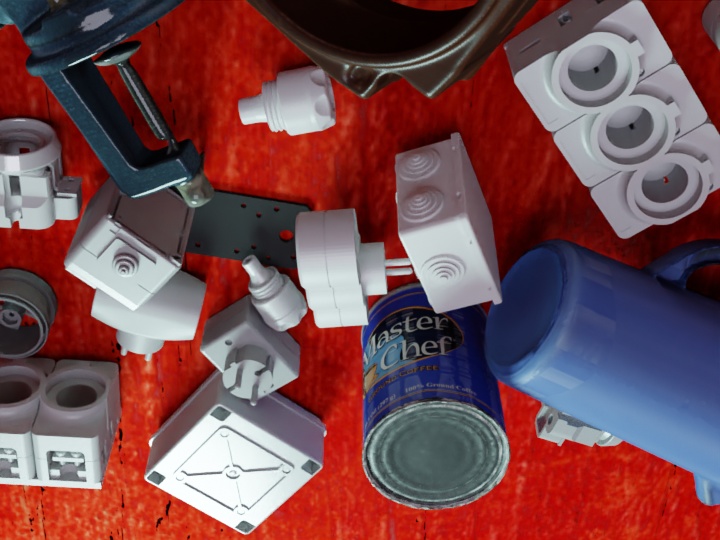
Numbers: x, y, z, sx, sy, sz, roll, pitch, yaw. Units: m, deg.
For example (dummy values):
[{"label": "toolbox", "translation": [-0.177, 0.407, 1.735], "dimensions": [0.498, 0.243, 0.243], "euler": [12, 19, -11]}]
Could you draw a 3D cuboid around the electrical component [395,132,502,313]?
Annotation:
[{"label": "electrical component", "translation": [0.059, -0.030, 0.737], "dimensions": [0.048, 0.099, 0.099], "euler": [-15, 134, 14]}]

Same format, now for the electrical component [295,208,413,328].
[{"label": "electrical component", "translation": [0.000, 0.000, 0.754], "dimensions": [0.074, 0.052, 0.138], "euler": [-4, 160, 3]}]

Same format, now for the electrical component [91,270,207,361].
[{"label": "electrical component", "translation": [-0.163, 0.036, 0.813], "dimensions": [0.077, 0.044, 0.079], "euler": [14, 123, -10]}]

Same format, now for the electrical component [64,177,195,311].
[{"label": "electrical component", "translation": [-0.160, -0.019, 0.739], "dimensions": [0.062, 0.096, 0.061], "euler": [37, 117, -22]}]

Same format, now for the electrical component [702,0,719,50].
[{"label": "electrical component", "translation": [0.271, -0.162, 0.673], "dimensions": [0.095, 0.059, 0.054], "euler": [-39, 116, 22]}]

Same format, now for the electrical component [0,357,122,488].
[{"label": "electrical component", "translation": [-0.270, 0.113, 0.837], "dimensions": [0.150, 0.089, 0.061], "euler": [4, 124, -3]}]

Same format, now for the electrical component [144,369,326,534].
[{"label": "electrical component", "translation": [-0.102, 0.147, 0.881], "dimensions": [0.109, 0.056, 0.109], "euler": [35, 117, -21]}]

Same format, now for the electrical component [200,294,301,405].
[{"label": "electrical component", "translation": [-0.084, 0.071, 0.818], "dimensions": [0.047, 0.076, 0.065], "euler": [-31, 119, 18]}]

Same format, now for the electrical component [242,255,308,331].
[{"label": "electrical component", "translation": [-0.067, 0.015, 0.805], "dimensions": [0.035, 0.035, 0.061], "euler": [-25, 120, 16]}]

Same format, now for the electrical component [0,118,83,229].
[{"label": "electrical component", "translation": [-0.233, -0.067, 0.737], "dimensions": [0.078, 0.058, 0.057], "euler": [3, 126, -3]}]

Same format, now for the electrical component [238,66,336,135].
[{"label": "electrical component", "translation": [-0.049, -0.111, 0.716], "dimensions": [0.062, 0.043, 0.043], "euler": [-9, 123, 7]}]

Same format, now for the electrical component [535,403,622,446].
[{"label": "electrical component", "translation": [0.182, 0.107, 0.855], "dimensions": [0.057, 0.058, 0.078], "euler": [18, 121, -8]}]

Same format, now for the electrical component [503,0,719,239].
[{"label": "electrical component", "translation": [0.174, -0.104, 0.711], "dimensions": [0.089, 0.061, 0.150], "euler": [-31, 119, 19]}]
